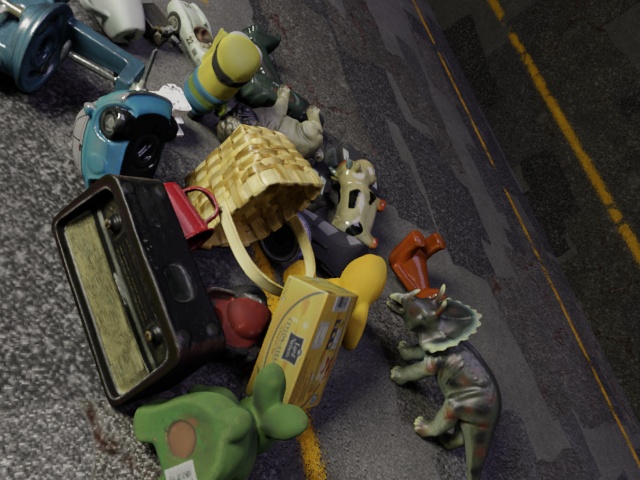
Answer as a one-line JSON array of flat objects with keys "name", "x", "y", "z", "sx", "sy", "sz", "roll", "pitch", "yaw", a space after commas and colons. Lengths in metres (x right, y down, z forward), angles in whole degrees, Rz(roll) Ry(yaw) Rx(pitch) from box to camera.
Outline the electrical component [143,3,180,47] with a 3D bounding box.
[{"name": "electrical component", "x": -0.293, "y": -0.386, "z": 0.938, "sx": 0.102, "sy": 0.045, "sz": 0.078, "roll": 54, "pitch": 33, "yaw": -5}]

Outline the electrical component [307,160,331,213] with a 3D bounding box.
[{"name": "electrical component", "x": -0.018, "y": -0.116, "z": 1.075, "sx": 0.074, "sy": 0.048, "sz": 0.119, "roll": 40, "pitch": 34, "yaw": -26}]

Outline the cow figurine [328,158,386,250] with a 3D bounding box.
[{"name": "cow figurine", "x": 0.069, "y": -0.081, "z": 1.103, "sx": 0.127, "sy": 0.085, "sz": 0.195, "roll": 32, "pitch": 59, "yaw": -31}]

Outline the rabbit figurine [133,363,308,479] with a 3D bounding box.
[{"name": "rabbit figurine", "x": -0.096, "y": 0.204, "z": 0.606, "sx": 0.121, "sy": 0.159, "sz": 0.170, "roll": 58, "pitch": 15, "yaw": 20}]

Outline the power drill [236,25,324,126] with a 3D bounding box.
[{"name": "power drill", "x": -0.097, "y": -0.343, "z": 1.154, "sx": 0.232, "sy": 0.086, "sz": 0.207, "roll": 4, "pitch": 67, "yaw": -50}]

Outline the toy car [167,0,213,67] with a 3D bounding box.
[{"name": "toy car", "x": -0.219, "y": -0.358, "z": 1.005, "sx": 0.201, "sy": 0.056, "sz": 0.073, "roll": 60, "pitch": 31, "yaw": 6}]

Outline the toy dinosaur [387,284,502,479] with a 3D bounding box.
[{"name": "toy dinosaur", "x": 0.252, "y": 0.264, "z": 0.975, "sx": 0.131, "sy": 0.192, "sz": 0.405, "roll": -16, "pitch": 75, "yaw": -56}]

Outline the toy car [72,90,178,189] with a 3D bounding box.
[{"name": "toy car", "x": -0.259, "y": -0.120, "z": 0.682, "sx": 0.103, "sy": 0.161, "sz": 0.109, "roll": 28, "pitch": 18, "yaw": 20}]

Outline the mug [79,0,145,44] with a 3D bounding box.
[{"name": "mug", "x": -0.327, "y": -0.370, "z": 0.845, "sx": 0.107, "sy": 0.081, "sz": 0.109, "roll": 67, "pitch": 26, "yaw": -3}]

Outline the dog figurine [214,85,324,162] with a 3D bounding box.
[{"name": "dog figurine", "x": -0.086, "y": -0.183, "z": 0.989, "sx": 0.172, "sy": 0.121, "sz": 0.190, "roll": 34, "pitch": 39, "yaw": 3}]

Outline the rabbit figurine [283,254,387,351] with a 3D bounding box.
[{"name": "rabbit figurine", "x": 0.028, "y": 0.085, "z": 0.841, "sx": 0.121, "sy": 0.173, "sz": 0.162, "roll": 47, "pitch": 28, "yaw": -24}]

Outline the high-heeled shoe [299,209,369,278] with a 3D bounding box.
[{"name": "high-heeled shoe", "x": -0.002, "y": -0.003, "z": 1.007, "sx": 0.145, "sy": 0.086, "sz": 0.248, "roll": 37, "pitch": 2, "yaw": 26}]

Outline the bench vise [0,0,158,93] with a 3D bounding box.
[{"name": "bench vise", "x": -0.325, "y": -0.261, "z": 0.691, "sx": 0.240, "sy": 0.129, "sz": 0.224, "roll": 29, "pitch": 46, "yaw": -12}]

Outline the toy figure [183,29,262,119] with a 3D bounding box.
[{"name": "toy figure", "x": -0.164, "y": -0.259, "z": 0.875, "sx": 0.082, "sy": 0.180, "sz": 0.089, "roll": 26, "pitch": 46, "yaw": -38}]

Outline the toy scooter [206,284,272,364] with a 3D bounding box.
[{"name": "toy scooter", "x": -0.135, "y": 0.113, "z": 0.681, "sx": 0.183, "sy": 0.075, "sz": 0.135, "roll": 23, "pitch": 45, "yaw": -39}]

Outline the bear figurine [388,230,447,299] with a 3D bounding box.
[{"name": "bear figurine", "x": 0.227, "y": 0.093, "z": 1.158, "sx": 0.120, "sy": 0.132, "sz": 0.196, "roll": 8, "pitch": 50, "yaw": -43}]

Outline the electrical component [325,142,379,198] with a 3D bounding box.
[{"name": "electrical component", "x": 0.070, "y": -0.154, "z": 1.225, "sx": 0.134, "sy": 0.058, "sz": 0.115, "roll": 33, "pitch": 37, "yaw": -33}]

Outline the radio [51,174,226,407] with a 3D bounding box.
[{"name": "radio", "x": -0.201, "y": 0.049, "z": 0.590, "sx": 0.073, "sy": 0.131, "sz": 0.229, "roll": -5, "pitch": 67, "yaw": -58}]

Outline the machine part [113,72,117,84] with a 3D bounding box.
[{"name": "machine part", "x": -0.278, "y": -0.203, "z": 0.778, "sx": 0.039, "sy": 0.084, "sz": 0.139, "roll": -4, "pitch": 51, "yaw": -20}]

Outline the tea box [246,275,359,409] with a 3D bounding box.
[{"name": "tea box", "x": -0.022, "y": 0.138, "z": 0.719, "sx": 0.068, "sy": 0.169, "sz": 0.098, "roll": 24, "pitch": 3, "yaw": 30}]
